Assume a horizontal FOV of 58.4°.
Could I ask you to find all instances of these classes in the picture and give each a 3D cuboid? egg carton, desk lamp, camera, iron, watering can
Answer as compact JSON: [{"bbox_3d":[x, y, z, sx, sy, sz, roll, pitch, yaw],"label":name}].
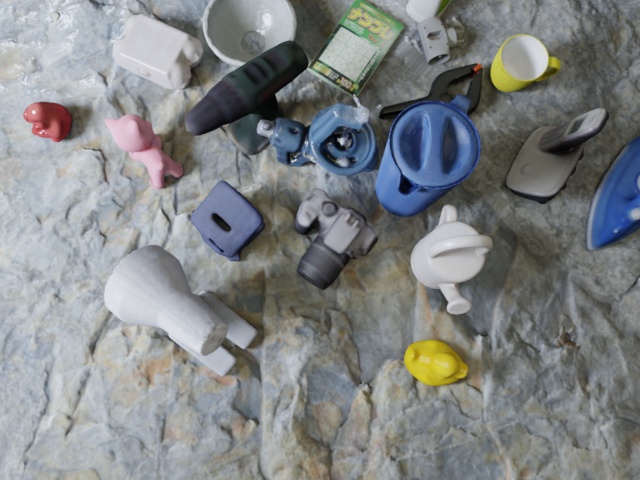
[{"bbox_3d":[-0.291,-0.336,1.028,0.150,0.069,0.107,23,79,1],"label":"egg carton"},{"bbox_3d":[-0.205,0.113,0.878,0.203,0.213,0.118,36,80,4],"label":"desk lamp"},{"bbox_3d":[0.009,0.003,0.967,0.143,0.101,0.137,35,80,3],"label":"camera"},{"bbox_3d":[0.570,-0.091,0.996,0.118,0.141,0.258,37,80,4],"label":"iron"},{"bbox_3d":[0.218,0.029,0.927,0.101,0.194,0.173,-22,81,-7],"label":"watering can"}]

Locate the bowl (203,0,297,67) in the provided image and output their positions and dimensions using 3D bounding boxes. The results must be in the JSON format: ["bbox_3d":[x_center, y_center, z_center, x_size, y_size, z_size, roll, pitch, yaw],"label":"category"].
[{"bbox_3d":[-0.125,-0.376,1.042,0.167,0.074,0.167,1,80,-3],"label":"bowl"}]

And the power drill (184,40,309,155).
[{"bbox_3d":[-0.116,-0.220,0.946,0.230,0.208,0.075,-44,84,-9],"label":"power drill"}]

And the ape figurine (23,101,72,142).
[{"bbox_3d":[-0.472,-0.209,0.983,0.076,0.092,0.078,-34,83,-8],"label":"ape figurine"}]

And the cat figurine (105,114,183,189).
[{"bbox_3d":[-0.299,-0.160,0.970,0.067,0.117,0.128,-40,84,-9],"label":"cat figurine"}]

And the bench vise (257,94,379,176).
[{"bbox_3d":[0.003,-0.165,0.937,0.207,0.219,0.121,-8,80,-4],"label":"bench vise"}]

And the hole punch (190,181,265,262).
[{"bbox_3d":[-0.156,-0.030,0.969,0.108,0.091,0.101,43,80,5],"label":"hole punch"}]

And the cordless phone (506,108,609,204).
[{"bbox_3d":[0.406,-0.146,0.975,0.094,0.185,0.148,29,79,3],"label":"cordless phone"}]

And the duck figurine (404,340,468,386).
[{"bbox_3d":[0.195,0.204,0.949,0.104,0.086,0.077,18,79,0],"label":"duck figurine"}]
